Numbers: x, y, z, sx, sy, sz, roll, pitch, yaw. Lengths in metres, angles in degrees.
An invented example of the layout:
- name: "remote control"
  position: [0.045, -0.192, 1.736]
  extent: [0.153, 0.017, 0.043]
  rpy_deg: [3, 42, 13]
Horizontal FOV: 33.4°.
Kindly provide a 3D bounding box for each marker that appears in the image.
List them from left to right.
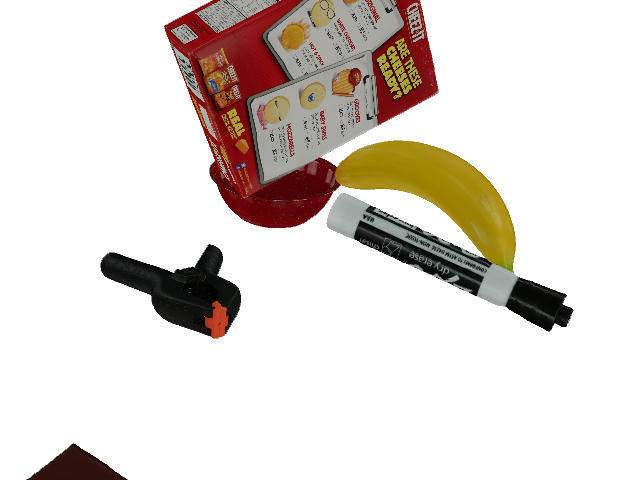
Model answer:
- name: "marker"
  position: [0.060, 0.010, 0.498]
  extent: [0.121, 0.020, 0.020]
  rpy_deg: [25, 7, 14]

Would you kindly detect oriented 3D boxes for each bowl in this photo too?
- name: "bowl"
  position: [-0.056, -0.058, 1.296]
  extent: [0.162, 0.055, 0.162]
  rpy_deg: [4, 26, -2]

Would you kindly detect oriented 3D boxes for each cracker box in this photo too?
- name: "cracker box"
  position: [-0.013, -0.160, 0.945]
  extent: [0.213, 0.164, 0.072]
  rpy_deg: [-30, 44, -12]

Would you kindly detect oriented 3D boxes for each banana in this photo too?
- name: "banana"
  position: [0.077, -0.034, 0.766]
  extent: [0.037, 0.070, 0.198]
  rpy_deg: [11, 20, -42]

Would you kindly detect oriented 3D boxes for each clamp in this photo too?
- name: "clamp"
  position: [-0.115, 0.041, 0.980]
  extent: [0.120, 0.039, 0.172]
  rpy_deg: [-15, 30, -32]

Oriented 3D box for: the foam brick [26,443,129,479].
- name: "foam brick"
  position: [-0.094, 0.135, 0.451]
  extent: [0.078, 0.051, 0.052]
  rpy_deg: [24, 45, 31]
